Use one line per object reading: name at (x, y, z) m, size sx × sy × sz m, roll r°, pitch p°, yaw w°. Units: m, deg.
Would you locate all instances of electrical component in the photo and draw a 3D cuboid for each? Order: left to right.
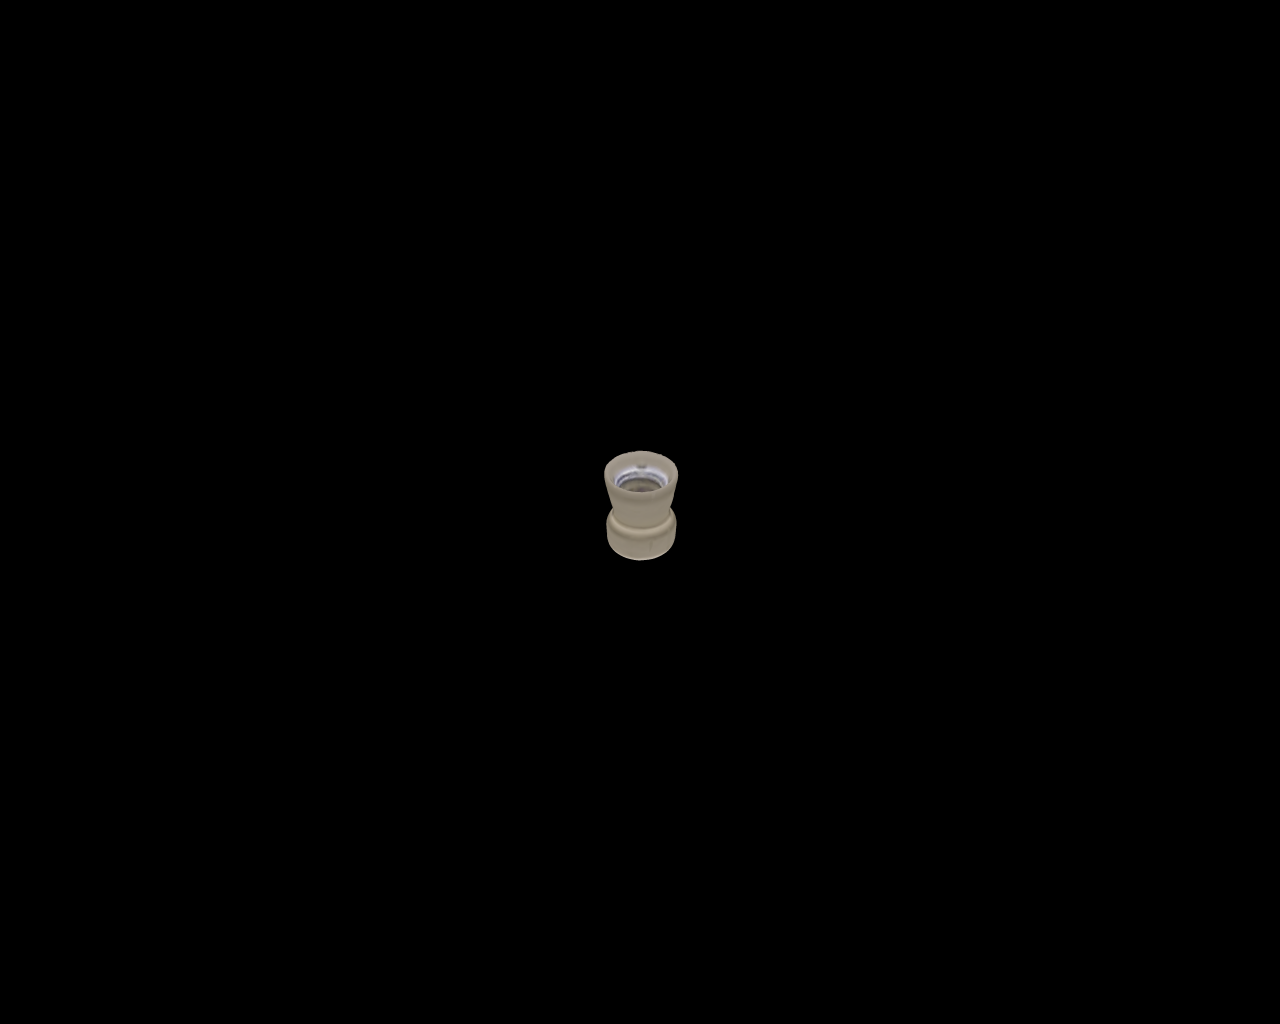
electrical component at (0.001, -0.003, 0.650) m, size 0.045 × 0.055 × 0.045 m, roll 0°, pitch 37°, yaw 0°
